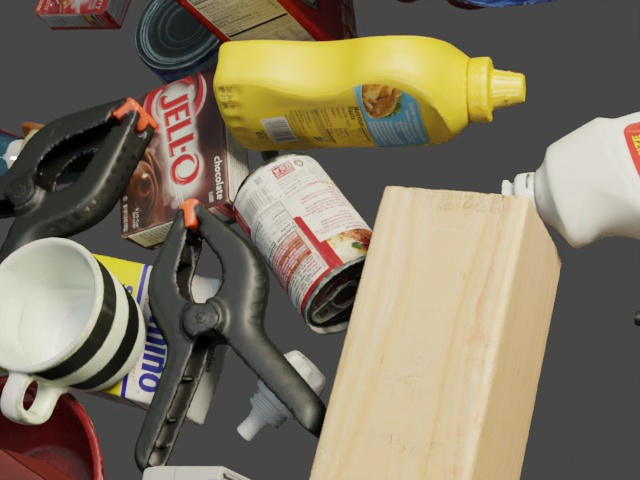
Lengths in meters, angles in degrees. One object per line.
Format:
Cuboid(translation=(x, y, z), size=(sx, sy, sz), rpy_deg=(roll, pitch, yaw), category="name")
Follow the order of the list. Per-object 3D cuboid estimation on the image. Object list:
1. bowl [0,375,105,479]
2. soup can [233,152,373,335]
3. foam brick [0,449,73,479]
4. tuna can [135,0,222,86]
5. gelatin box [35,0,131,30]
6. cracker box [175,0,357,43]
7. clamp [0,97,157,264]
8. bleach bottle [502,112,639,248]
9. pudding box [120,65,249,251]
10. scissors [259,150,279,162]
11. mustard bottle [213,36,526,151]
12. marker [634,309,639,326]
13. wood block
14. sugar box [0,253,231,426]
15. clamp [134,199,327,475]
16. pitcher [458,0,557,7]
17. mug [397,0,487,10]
Cuboid(translation=(-0.198, 0.172, 0.693), size=(0.162, 0.055, 0.162), rpy_deg=(-9, 64, 19), category="bowl")
Cuboid(translation=(-0.004, 0.001, 0.680), size=(0.068, 0.068, 0.102), rpy_deg=(-38, 57, 3), category="soup can")
Cuboid(translation=(-0.175, 0.170, 0.620), size=(0.053, 0.051, 0.078), rpy_deg=(25, 79, 28), category="foam brick")
Cuboid(translation=(-0.094, -0.154, 0.794), size=(0.086, 0.033, 0.086), rpy_deg=(-11, 63, 21), category="tuna can")
Cuboid(translation=(-0.189, -0.220, 0.891), size=(0.073, 0.030, 0.089), rpy_deg=(6, 69, 26), category="gelatin box")
Cuboid(translation=(-0.055, -0.216, 0.718), size=(0.072, 0.213, 0.164), rpy_deg=(-18, 60, 25), category="cracker box")
Cuboid(translation=(-0.199, -0.016, 0.743), size=(0.210, 0.036, 0.165), rpy_deg=(-34, 56, 6), category="clamp")
Cuboid(translation=(0.228, -0.033, 0.596), size=(0.251, 0.068, 0.102), rpy_deg=(-9, 63, 23), category="bleach bottle")
Cuboid(translation=(-0.097, -0.058, 0.758), size=(0.090, 0.039, 0.113), rpy_deg=(-18, 66, 24), category="pudding box")
Cuboid(translation=(-0.075, -0.117, 0.799), size=(0.096, 0.016, 0.202), rpy_deg=(-15, 61, 19), category="scissors")
Cuboid(translation=(0.035, -0.094, 0.688), size=(0.192, 0.096, 0.058), rpy_deg=(1, 65, 17), category="mustard bottle")
Cuboid(translation=(0.232, 0.053, 0.577), size=(0.121, 0.020, 0.020), rpy_deg=(9, 71, 28), category="marker")
Cuboid(translation=(0.065, 0.084, 0.596), size=(0.090, 0.090, 0.206), rpy_deg=(6, 69, 27), category="wood block")
Cuboid(translation=(-0.146, 0.060, 0.730), size=(0.176, 0.048, 0.093), rpy_deg=(8, 70, 29), category="sugar box")
Cuboid(translation=(-0.073, 0.060, 0.655), size=(0.120, 0.039, 0.171), rpy_deg=(-22, 63, 4), category="clamp")
Cuboid(translation=(0.079, -0.219, 0.610), size=(0.243, 0.144, 0.149), rpy_deg=(-9, 75, 22), category="pitcher")
Cuboid(translation=(0.087, -0.209, 0.727), size=(0.117, 0.093, 0.082), rpy_deg=(-42, 52, 6), category="mug")
